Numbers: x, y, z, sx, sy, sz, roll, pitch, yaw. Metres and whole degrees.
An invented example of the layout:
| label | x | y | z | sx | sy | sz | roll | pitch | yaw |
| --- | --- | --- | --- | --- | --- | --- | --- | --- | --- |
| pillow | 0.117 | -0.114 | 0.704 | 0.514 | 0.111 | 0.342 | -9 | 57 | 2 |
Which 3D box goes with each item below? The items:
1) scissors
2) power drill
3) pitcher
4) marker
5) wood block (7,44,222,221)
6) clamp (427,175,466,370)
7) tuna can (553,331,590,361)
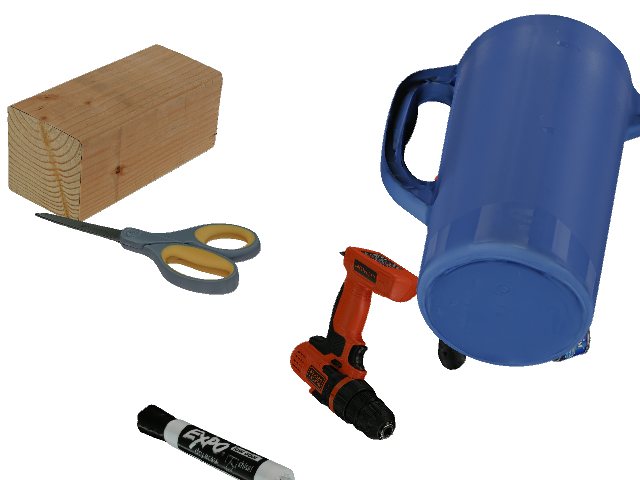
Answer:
| label | x | y | z | sx | sy | sz | roll | pitch | yaw |
| --- | --- | --- | --- | --- | --- | --- | --- | --- | --- |
| scissors | -0.134 | -0.006 | 0.874 | 0.202 | 0.016 | 0.096 | 24 | 38 | 33 |
| power drill | 0.050 | 0.115 | 1.237 | 0.057 | 0.188 | 0.185 | 13 | 15 | -41 |
| pitcher | 0.128 | -0.038 | 0.729 | 0.149 | 0.242 | 0.145 | -26 | -61 | 37 |
| marker | -0.066 | 0.124 | 0.638 | 0.121 | 0.020 | 0.020 | 16 | 10 | 38 |
| wood block | -0.194 | -0.108 | 1.032 | 0.090 | 0.091 | 0.205 | 26 | 37 | 21 |
| clamp | 0.125 | 0.028 | 0.950 | 0.039 | 0.171 | 0.120 | -11 | 13 | 32 |
| tuna can | 0.258 | 0.088 | 1.166 | 0.033 | 0.086 | 0.086 | -17 | 3 | -10 |
